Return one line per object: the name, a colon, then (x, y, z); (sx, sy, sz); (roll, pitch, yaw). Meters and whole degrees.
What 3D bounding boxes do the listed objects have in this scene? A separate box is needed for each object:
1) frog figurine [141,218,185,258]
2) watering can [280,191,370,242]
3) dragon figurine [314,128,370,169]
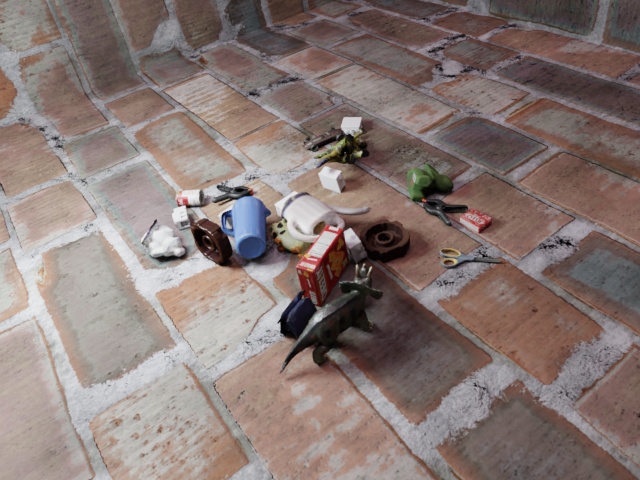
frog figurine: (-0.582, 0.014, 1.943); (0.159, 0.120, 0.140); (30, 34, -9)
watering can: (0.006, -0.094, 1.863); (0.227, 0.101, 0.352); (37, 44, 27)
dragon figurine: (0.069, -0.371, 2.216); (0.415, 0.121, 0.241); (-27, 11, -32)
